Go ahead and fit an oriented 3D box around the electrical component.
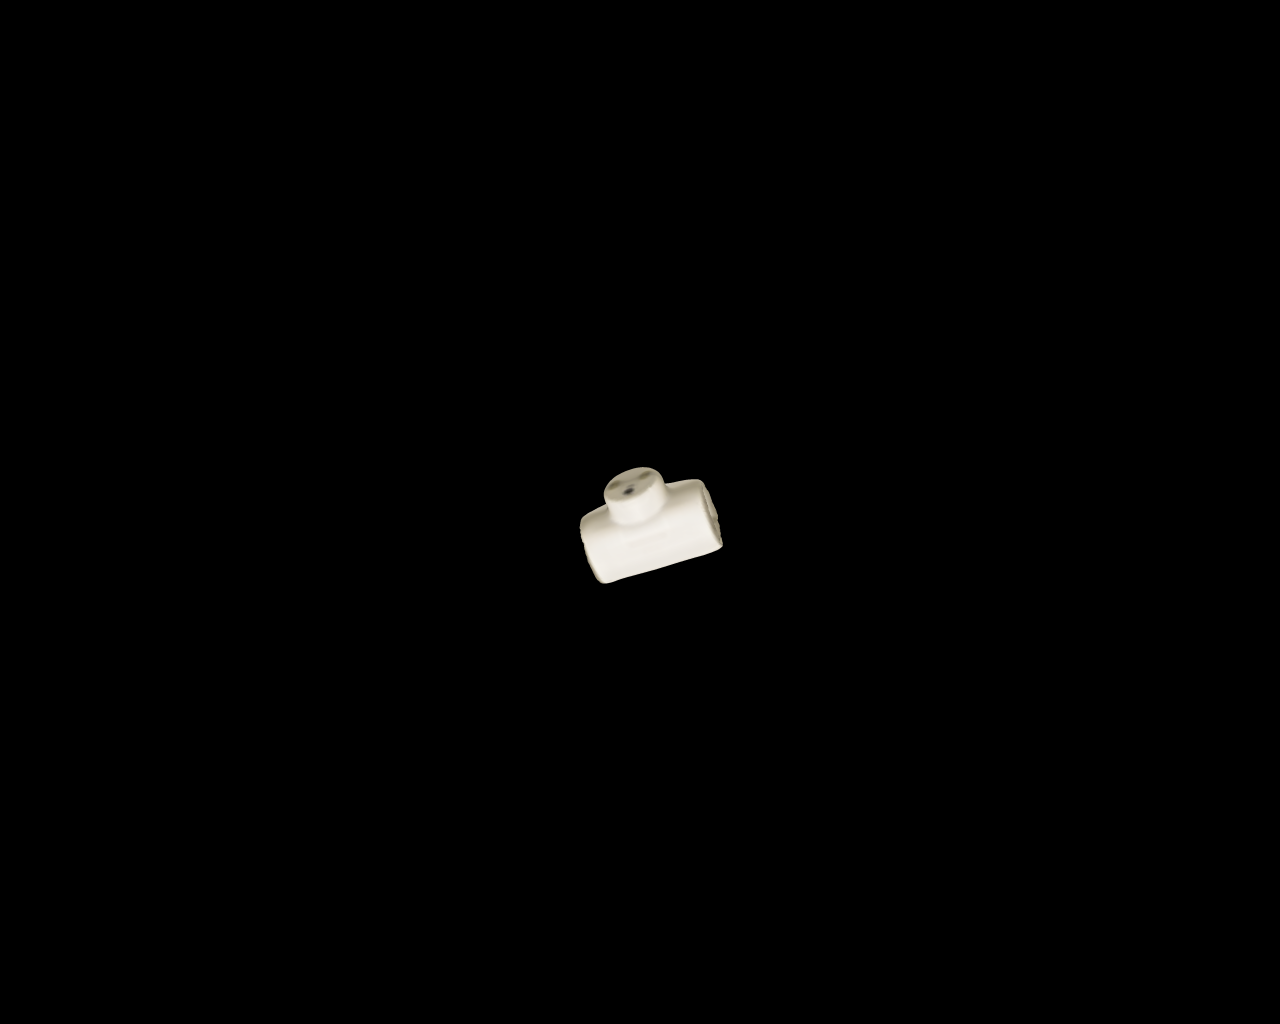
[{"bbox_3d":[0.001,-0.003,0.650,0.077,0.079,0.043,-18,28,10],"label":"electrical component"}]
